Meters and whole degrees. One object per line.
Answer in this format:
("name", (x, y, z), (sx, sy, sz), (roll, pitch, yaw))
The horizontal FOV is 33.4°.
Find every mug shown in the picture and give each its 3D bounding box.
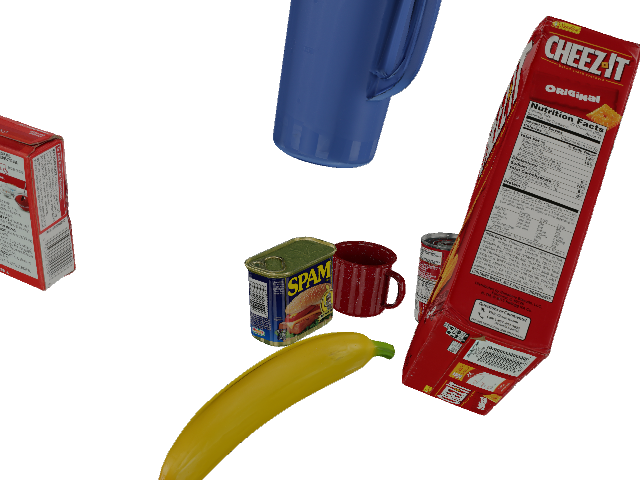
("mug", (0.065, 0.058, 1.478), (0.117, 0.081, 0.093), (18, 24, 27))

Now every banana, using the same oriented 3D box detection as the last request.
("banana", (-0.038, 0.116, 0.743), (0.198, 0.069, 0.037), (-31, 41, -2))

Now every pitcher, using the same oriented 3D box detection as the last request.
("pitcher", (0.032, -0.197, 1.061), (0.145, 0.243, 0.149), (11, 19, -1))

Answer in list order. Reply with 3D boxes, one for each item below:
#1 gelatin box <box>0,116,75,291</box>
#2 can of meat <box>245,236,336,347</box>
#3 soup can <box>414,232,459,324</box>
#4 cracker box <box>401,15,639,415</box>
("gelatin box", (-0.175, -0.025, 0.594), (0.073, 0.089, 0.030), (19, 35, 25))
("can of meat", (-0.030, 0.053, 1.110), (0.058, 0.084, 0.101), (17, 27, 36))
("soup can", (0.148, 0.048, 1.261), (0.068, 0.102, 0.068), (4, 15, -1))
("cracker box", (0.125, -0.010, 0.690), (0.072, 0.213, 0.164), (20, -21, 4))
